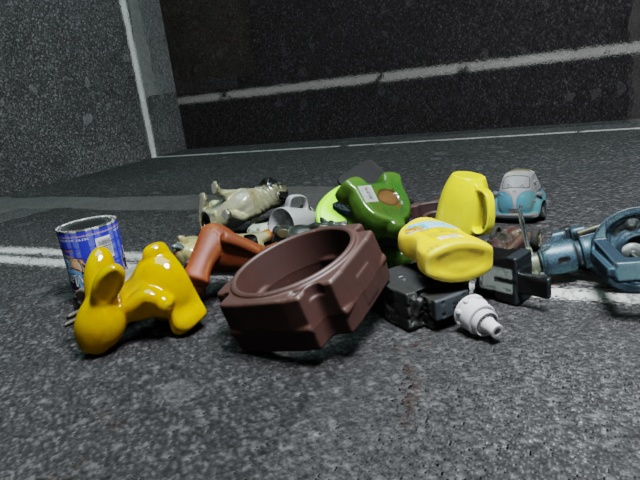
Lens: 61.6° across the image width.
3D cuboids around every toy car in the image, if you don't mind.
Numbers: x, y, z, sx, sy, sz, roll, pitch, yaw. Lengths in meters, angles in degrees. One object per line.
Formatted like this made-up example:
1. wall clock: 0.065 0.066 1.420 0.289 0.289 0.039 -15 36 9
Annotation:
1. toy car: 0.437 -0.103 1.161 0.109 0.102 0.161 4 22 31
2. toy car: 0.315 0.011 0.920 0.089 0.053 0.202 2 20 39
3. toy car: -0.089 -0.042 1.255 0.074 0.056 0.202 -3 14 36

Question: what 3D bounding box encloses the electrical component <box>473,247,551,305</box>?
1. electrical component: 0.275 0.050 0.761 0.048 0.074 0.119 -22 18 -40

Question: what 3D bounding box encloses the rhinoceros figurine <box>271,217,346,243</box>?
1. rhinoceros figurine: -0.002 -0.003 1.071 0.190 0.073 0.112 -7 10 -1

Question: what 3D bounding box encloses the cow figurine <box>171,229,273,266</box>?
1. cow figurine: -0.196 0.026 1.031 0.195 0.085 0.127 1 12 23

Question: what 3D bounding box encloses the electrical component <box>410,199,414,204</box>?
1. electrical component: 0.188 -0.060 1.184 0.094 0.063 0.021 -20 21 -39

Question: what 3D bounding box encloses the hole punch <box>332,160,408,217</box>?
1. hole punch: 0.099 -0.090 1.139 0.142 0.092 0.116 -32 67 -32

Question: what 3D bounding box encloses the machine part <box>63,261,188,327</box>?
1. machine part: -0.308 0.085 0.881 0.079 0.079 0.243 4 20 32

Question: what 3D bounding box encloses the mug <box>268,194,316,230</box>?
1. mug: -0.049 -0.045 1.173 0.081 0.109 0.107 8 10 39

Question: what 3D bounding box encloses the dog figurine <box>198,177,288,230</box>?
1. dog figurine: -0.184 -0.074 1.304 0.190 0.121 0.172 -10 -11 -40

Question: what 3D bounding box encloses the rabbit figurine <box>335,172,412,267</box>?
1. rabbit figurine: 0.100 -0.014 0.953 0.121 0.170 0.159 -18 61 -28

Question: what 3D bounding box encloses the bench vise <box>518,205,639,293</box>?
1. bench vise: 0.398 0.020 0.737 0.224 0.128 0.240 -2 11 16

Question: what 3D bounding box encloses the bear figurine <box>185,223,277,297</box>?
1. bear figurine: -0.118 0.050 0.898 0.196 0.132 0.120 22 -23 -11

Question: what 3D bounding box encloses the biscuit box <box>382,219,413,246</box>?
1. biscuit box: 0.179 -0.003 0.997 0.203 0.062 0.059 6 21 36

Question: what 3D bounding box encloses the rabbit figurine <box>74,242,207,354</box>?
1. rabbit figurine: -0.272 0.090 0.768 0.173 0.162 0.122 -34 39 -22

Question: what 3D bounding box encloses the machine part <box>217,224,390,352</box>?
1. machine part: -0.023 0.059 0.737 0.202 0.087 0.201 -11 23 36

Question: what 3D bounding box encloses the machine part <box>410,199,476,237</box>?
1. machine part: 0.242 -0.036 1.096 0.179 0.056 0.179 -7 17 2

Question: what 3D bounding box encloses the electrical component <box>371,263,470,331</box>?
1. electrical component: 0.144 0.076 0.759 0.115 0.058 0.134 -18 19 -27
